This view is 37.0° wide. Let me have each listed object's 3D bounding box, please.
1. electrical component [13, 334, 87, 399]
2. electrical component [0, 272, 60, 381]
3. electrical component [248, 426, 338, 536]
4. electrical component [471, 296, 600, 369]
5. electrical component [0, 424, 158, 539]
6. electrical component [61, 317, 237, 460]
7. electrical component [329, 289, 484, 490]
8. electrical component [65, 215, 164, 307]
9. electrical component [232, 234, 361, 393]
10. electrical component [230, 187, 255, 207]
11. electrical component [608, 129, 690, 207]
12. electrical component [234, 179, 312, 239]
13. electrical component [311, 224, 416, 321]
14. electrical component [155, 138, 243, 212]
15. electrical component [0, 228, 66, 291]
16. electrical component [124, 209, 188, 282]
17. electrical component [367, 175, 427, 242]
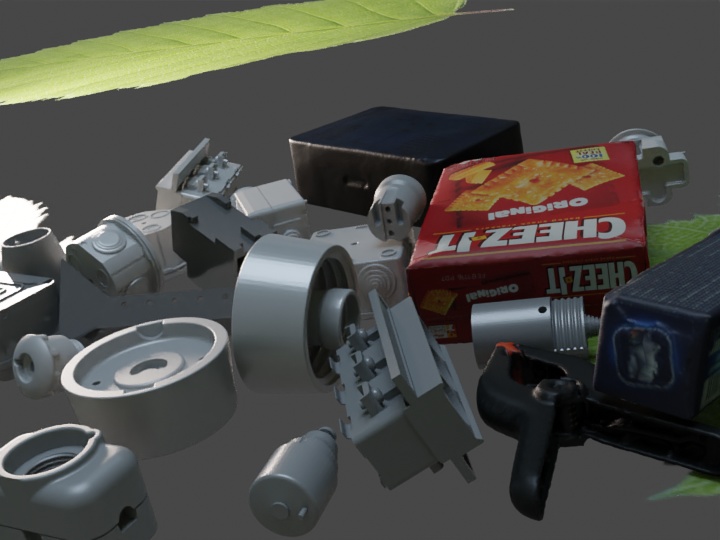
[{"bbox_3d":[-0.223,0.070,0.802,0.048,0.048,0.062,6,6,38],"label":"electrical component"},{"bbox_3d":[-0.301,0.044,0.882,0.113,0.057,0.078,5,27,37],"label":"electrical component"},{"bbox_3d":[-0.031,0.112,0.594,0.040,0.040,0.078,-3,23,21],"label":"electrical component"},{"bbox_3d":[0.116,0.040,0.696,0.081,0.043,0.043,-6,22,14],"label":"electrical component"},{"bbox_3d":[-0.168,0.126,0.604,0.095,0.059,0.054,2,25,32],"label":"electrical component"},{"bbox_3d":[-0.131,0.081,0.696,0.108,0.060,0.108,-10,21,4],"label":"electrical component"},{"bbox_3d":[0.023,0.071,0.633,0.063,0.078,0.121,-33,20,7],"label":"electrical component"},{"bbox_3d":[-0.211,-0.002,0.923,0.080,0.080,0.051,10,35,43],"label":"electrical component"},{"bbox_3d":[-0.034,0.031,0.715,0.060,0.108,0.108,4,25,20],"label":"electrical component"},{"bbox_3d":[-0.099,-0.050,1.039,0.044,0.044,0.065,-19,27,-17],"label":"electrical component"},{"bbox_3d":[0.242,-0.090,0.936,0.078,0.058,0.057,-8,25,11],"label":"electrical component"},{"bbox_3d":[-0.077,-0.035,0.959,0.061,0.061,0.096,-16,22,-10],"label":"electrical component"},{"bbox_3d":[0.000,0.000,0.848,0.100,0.048,0.099,-7,22,12],"label":"electrical component"},{"bbox_3d":[-0.165,-0.079,1.108,0.063,0.078,0.121,13,24,2],"label":"electrical component"},{"bbox_3d":[-0.294,0.005,0.949,0.079,0.077,0.044,4,27,36],"label":"electrical component"},{"bbox_3d":[-0.194,-0.020,0.996,0.080,0.051,0.080,-10,21,4],"label":"electrical component"},{"bbox_3d":[0.027,-0.046,0.827,0.040,0.040,0.046,-4,27,18],"label":"electrical component"}]
